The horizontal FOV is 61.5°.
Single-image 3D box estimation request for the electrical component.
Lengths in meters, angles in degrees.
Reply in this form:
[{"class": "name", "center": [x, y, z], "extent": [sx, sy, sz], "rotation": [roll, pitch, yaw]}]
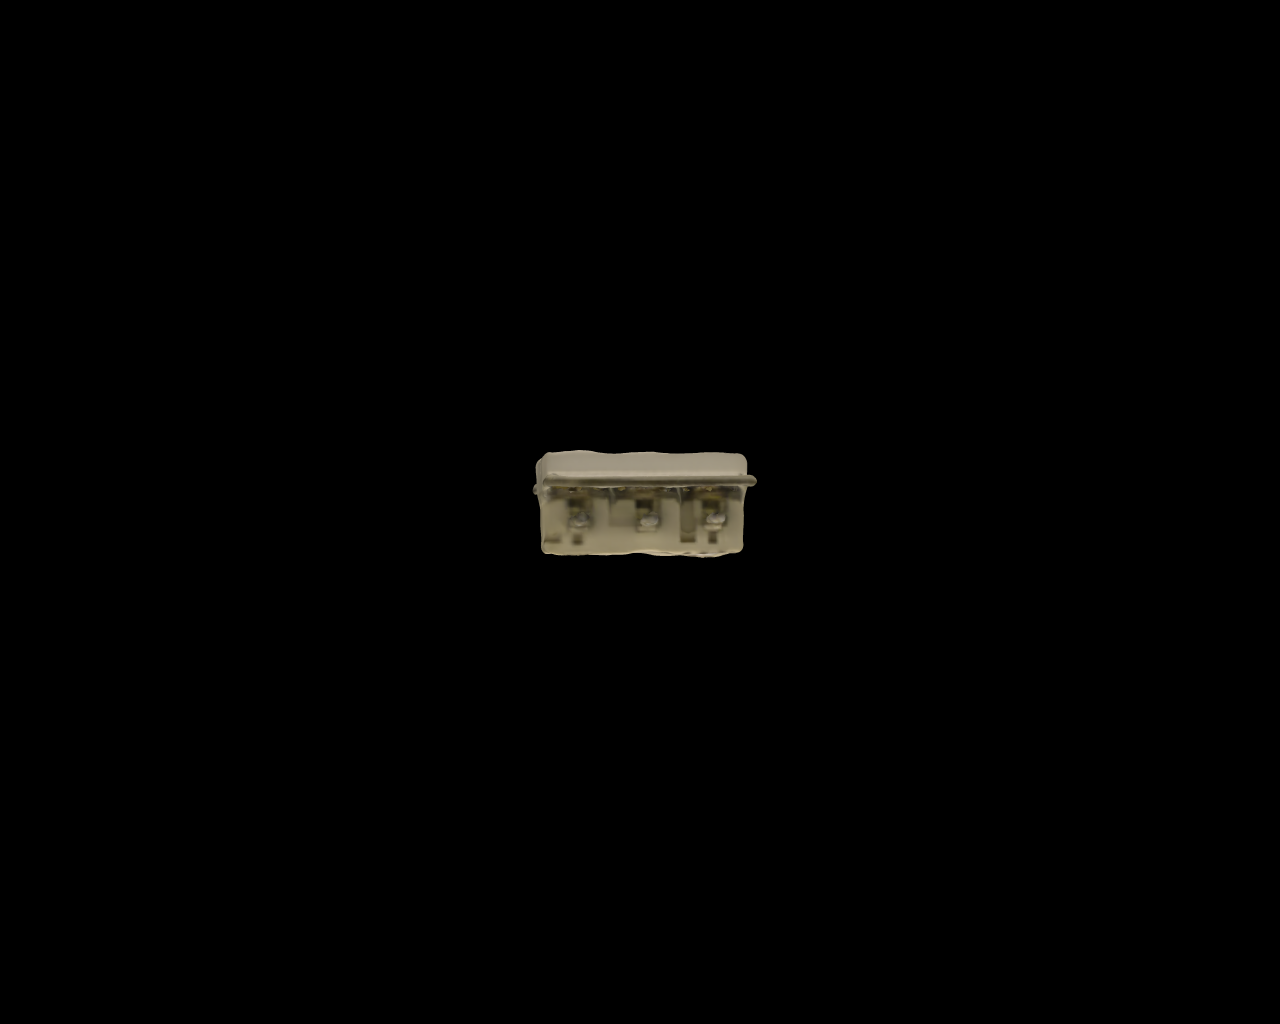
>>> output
[{"class": "electrical component", "center": [0.001, -0.003, 0.650], "extent": [0.121, 0.063, 0.078], "rotation": [1, -4, -11]}]
